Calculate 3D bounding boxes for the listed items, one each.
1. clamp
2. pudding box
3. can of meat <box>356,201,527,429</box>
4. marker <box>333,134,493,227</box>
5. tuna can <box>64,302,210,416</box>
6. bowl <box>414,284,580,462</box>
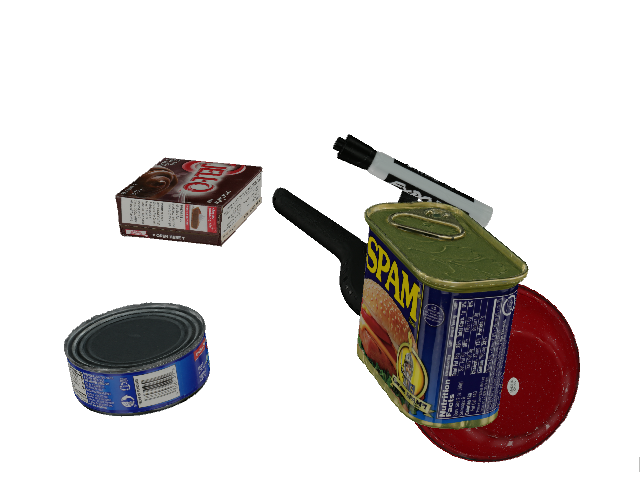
[{"bbox_3d":[0.045,0.016,1.067,0.164,0.210,0.036,-3,-36,-15],"label":"clamp"},{"bbox_3d":[-0.105,-0.034,0.879,0.090,0.039,0.113,5,23,12],"label":"pudding box"},{"bbox_3d":[0.058,0.037,0.549,0.057,0.084,0.102,-4,24,-19],"label":"can of meat"},{"bbox_3d":[0.064,-0.041,0.748,0.121,0.020,0.020,27,-4,-7],"label":"marker"},{"bbox_3d":[-0.111,0.072,0.652,0.086,0.034,0.086,-5,23,2],"label":"tuna can"},{"bbox_3d":[0.153,0.117,0.907,0.162,0.162,0.055,0,5,-8],"label":"bowl"}]
